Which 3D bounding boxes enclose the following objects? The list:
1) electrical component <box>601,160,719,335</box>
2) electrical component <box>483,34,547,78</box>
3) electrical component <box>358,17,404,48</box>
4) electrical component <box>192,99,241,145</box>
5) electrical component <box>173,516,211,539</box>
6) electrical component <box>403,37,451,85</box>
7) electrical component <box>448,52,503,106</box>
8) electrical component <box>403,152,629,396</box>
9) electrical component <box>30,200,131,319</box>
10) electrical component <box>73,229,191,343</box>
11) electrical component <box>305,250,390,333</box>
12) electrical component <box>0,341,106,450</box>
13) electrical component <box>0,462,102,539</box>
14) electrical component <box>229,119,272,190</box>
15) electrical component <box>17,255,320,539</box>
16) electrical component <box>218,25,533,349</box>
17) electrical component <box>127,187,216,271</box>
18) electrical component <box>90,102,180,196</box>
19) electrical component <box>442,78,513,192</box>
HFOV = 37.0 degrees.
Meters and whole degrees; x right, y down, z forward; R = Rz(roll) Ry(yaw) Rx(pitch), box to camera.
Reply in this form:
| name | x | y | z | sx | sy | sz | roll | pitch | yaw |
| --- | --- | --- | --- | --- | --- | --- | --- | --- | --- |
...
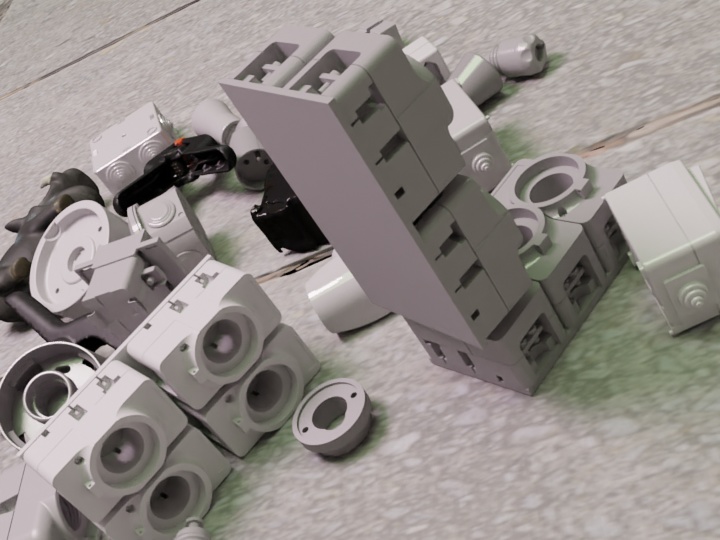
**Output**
| name | x | y | z | sx | sy | sz | roll | pitch | yaw |
| --- | --- | --- | --- | --- | --- | --- | --- | --- | --- |
| electrical component | 0.196 | -0.012 | 0.647 | 0.061 | 0.061 | 0.096 | -26 | 36 | 12 |
| electrical component | 0.129 | -0.183 | 0.928 | 0.061 | 0.035 | 0.035 | -2 | 46 | 41 |
| electrical component | 0.008 | -0.216 | 1.057 | 0.055 | 0.048 | 0.066 | -35 | 34 | -14 |
| electrical component | -0.138 | -0.144 | 1.095 | 0.044 | 0.044 | 0.065 | -42 | 40 | -10 |
| electrical component | -0.106 | 0.189 | 0.673 | 0.040 | 0.040 | 0.078 | -24 | 36 | 15 |
| electrical component | 0.033 | -0.173 | 0.983 | 0.083 | 0.047 | 0.075 | -33 | 35 | 2 |
| electrical component | 0.085 | -0.148 | 0.918 | 0.065 | 0.044 | 0.044 | -47 | 36 | -9 |
| electrical component | 0.107 | -0.003 | 0.708 | 0.089 | 0.061 | 0.150 | 14 | 57 | 47 |
| electrical component | -0.244 | -0.003 | 0.986 | 0.108 | 0.060 | 0.108 | -18 | 59 | 33 |
| electrical component | -0.153 | 0.036 | 0.822 | 0.079 | 0.121 | 0.063 | -17 | 41 | 24 |
| electrical component | 0.000 | 0.000 | 0.808 | 0.077 | 0.043 | 0.079 | -29 | 35 | 8 |
| electrical component | -0.232 | 0.106 | 0.841 | 0.099 | 0.064 | 0.099 | -4 | 68 | 9 |
| electrical component | -0.224 | 0.178 | 0.770 | 0.059 | 0.053 | 0.095 | -24 | 36 | 14 |
| electrical component | -0.102 | -0.115 | 1.028 | 0.043 | 0.043 | 0.081 | -30 | 35 | 6 |
| electrical component | -0.123 | 0.096 | 0.740 | 0.186 | 0.105 | 0.060 | -48 | 37 | -19 |
| electrical component | 0.016 | -0.050 | 0.617 | 0.060 | 0.186 | 0.105 | -47 | 37 | -17 |
| electrical component | -0.167 | -0.029 | 0.948 | 0.051 | 0.080 | 0.080 | -28 | 35 | 0 |
| electrical component | -0.239 | -0.127 | 1.150 | 0.100 | 0.048 | 0.099 | -32 | 35 | 3 |
| electrical component | 0.076 | -0.095 | 0.843 | 0.061 | 0.061 | 0.096 | -31 | 35 | 4 |
